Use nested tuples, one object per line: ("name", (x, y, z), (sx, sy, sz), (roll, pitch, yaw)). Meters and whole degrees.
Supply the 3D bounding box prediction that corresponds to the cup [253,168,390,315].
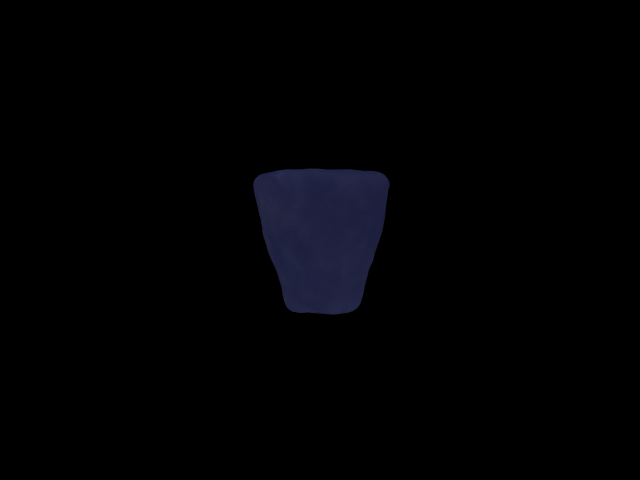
("cup", (0.004, 0.001, 0.400), (0.091, 0.095, 0.118), (0, 2, 12))
